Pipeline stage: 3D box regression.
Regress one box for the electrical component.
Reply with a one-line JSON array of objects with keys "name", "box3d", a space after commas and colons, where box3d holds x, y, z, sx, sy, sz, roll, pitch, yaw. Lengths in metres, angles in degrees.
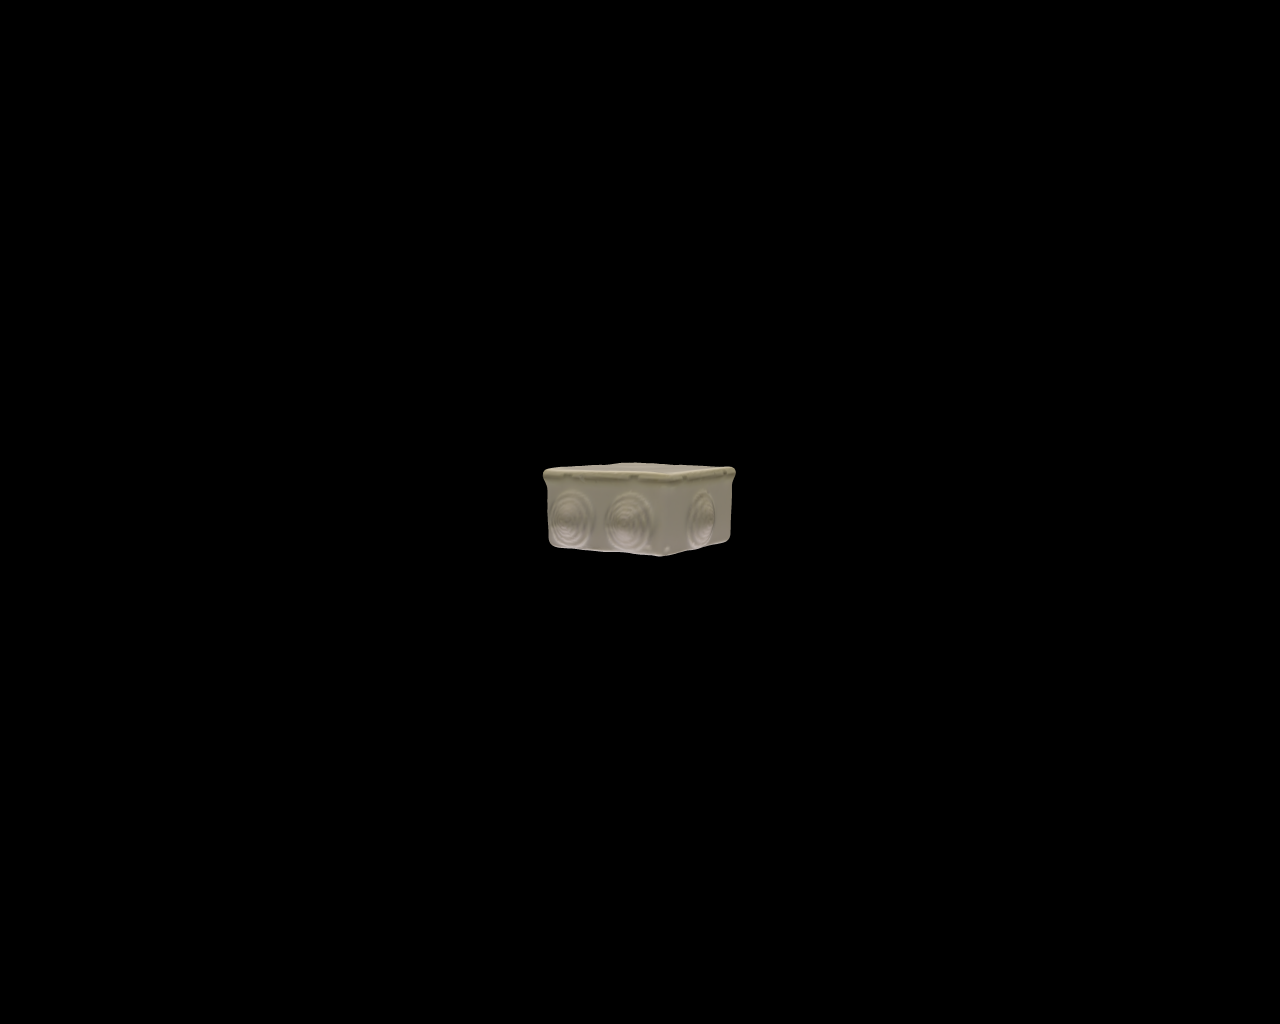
[{"name": "electrical component", "box3d": [0.001, -0.003, 0.650, 0.100, 0.048, 0.100, 4, 7, 33]}]
